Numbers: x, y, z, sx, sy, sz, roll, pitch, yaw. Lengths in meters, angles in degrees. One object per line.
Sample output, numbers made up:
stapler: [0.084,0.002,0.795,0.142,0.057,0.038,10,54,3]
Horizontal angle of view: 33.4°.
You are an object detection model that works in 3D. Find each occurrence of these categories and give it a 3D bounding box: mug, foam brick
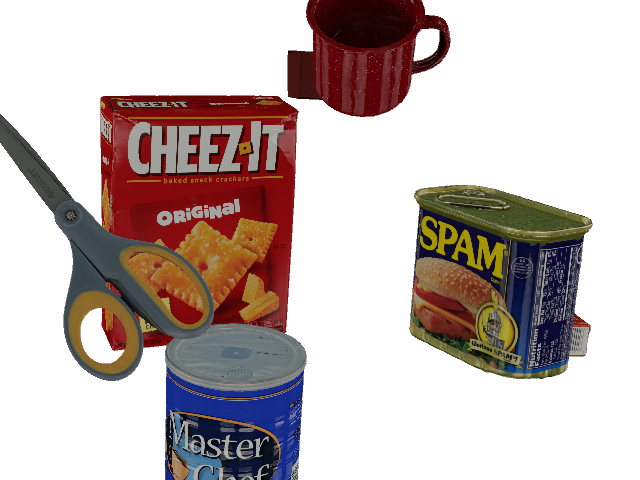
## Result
mug: [0.047,-0.156,0.865,0.117,0.093,0.081,-7,-36,-5]
foam brick: [0.007,-0.179,1.162,0.078,0.051,0.053,0,11,-16]

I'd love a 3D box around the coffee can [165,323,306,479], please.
coffee can: [-0.065,0.146,0.795,0.103,0.140,0.103,3,19,-1]

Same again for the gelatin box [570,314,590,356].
gelatin box: [0.161,0.067,0.862,0.089,0.030,0.073,1,16,-14]

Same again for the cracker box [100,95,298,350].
cracker box: [-0.108,-0.017,0.943,0.164,0.214,0.072,-3,19,-20]

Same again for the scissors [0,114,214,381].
scissors: [-0.156,0.006,0.640,0.202,0.096,0.016,34,-15,10]

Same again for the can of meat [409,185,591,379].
can of meat: [0.095,0.021,0.589,0.057,0.084,0.102,-8,19,-33]
